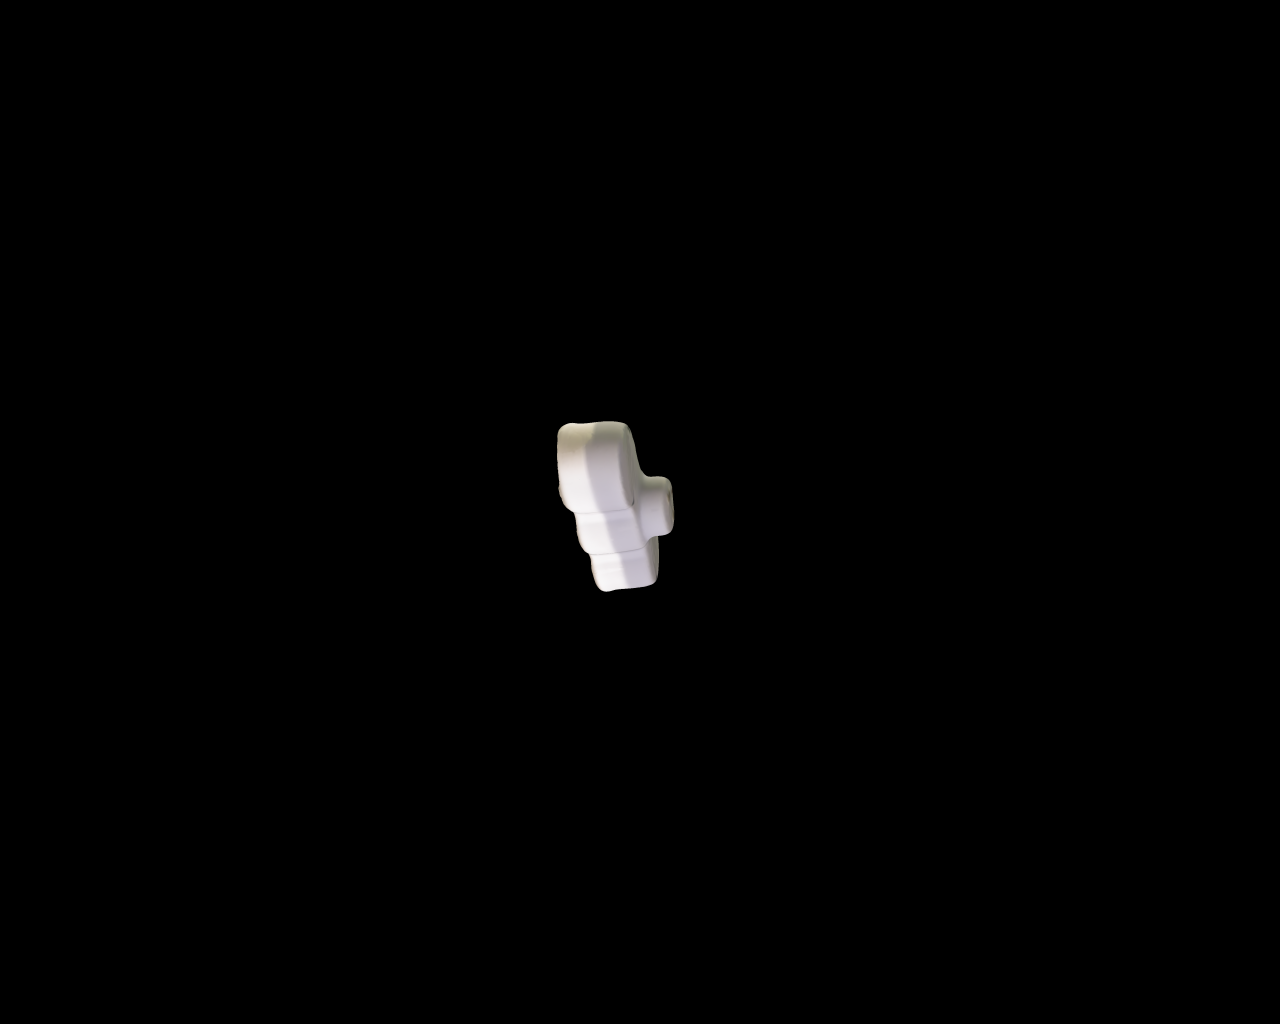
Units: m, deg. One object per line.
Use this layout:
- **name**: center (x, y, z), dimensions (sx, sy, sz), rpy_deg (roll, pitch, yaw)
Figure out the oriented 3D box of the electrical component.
- **electrical component**: center (0.001, -0.003, 0.650), dimensions (0.074, 0.052, 0.138), rpy_deg (-6, -36, 8)
